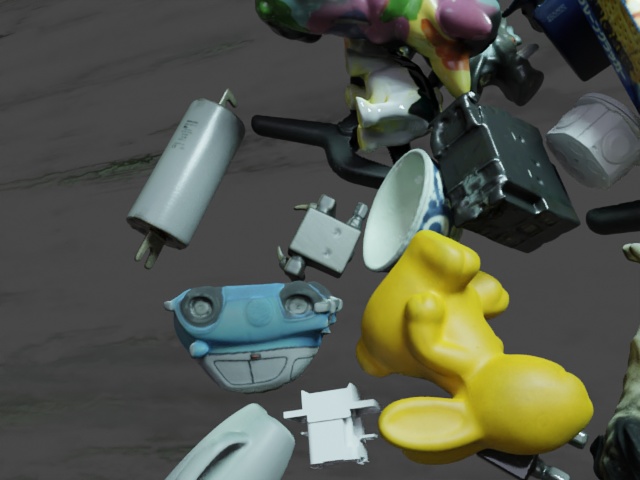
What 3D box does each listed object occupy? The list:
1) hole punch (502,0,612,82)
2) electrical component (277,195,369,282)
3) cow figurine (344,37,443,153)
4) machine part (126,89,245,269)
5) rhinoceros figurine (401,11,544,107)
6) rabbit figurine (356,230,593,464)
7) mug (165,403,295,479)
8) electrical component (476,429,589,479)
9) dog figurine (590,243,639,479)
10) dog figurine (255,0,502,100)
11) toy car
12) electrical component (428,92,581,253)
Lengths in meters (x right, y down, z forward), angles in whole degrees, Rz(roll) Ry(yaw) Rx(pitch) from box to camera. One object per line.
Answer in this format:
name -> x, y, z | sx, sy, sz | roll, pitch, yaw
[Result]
hole punch -> 0.257, -0.223, 0.496 | 0.142, 0.115, 0.092 | -37, 68, 28
electrical component -> -0.001, 0.000, 0.562 | 0.078, 0.045, 0.102 | 20, 73, -1
cow figurine -> 0.075, -0.172, 0.574 | 0.098, 0.068, 0.167 | -8, 54, 1
machine part -> -0.157, -0.079, 0.640 | 0.079, 0.079, 0.243 | 14, 70, 27
rhinoceros figurine -> 0.160, -0.208, 0.596 | 0.112, 0.073, 0.190 | -30, 55, -8
rabbit figurine -> 0.110, 0.096, 0.409 | 0.162, 0.121, 0.173 | -45, 52, -9
mug -> -0.076, 0.190, 0.455 | 0.081, 0.109, 0.107 | 26, 62, 34
electrical component -> 0.157, 0.154, 0.428 | 0.094, 0.021, 0.063 | 22, 73, 30
dog figurine -> 0.291, 0.102, 0.374 | 0.173, 0.121, 0.190 | 7, 86, 18
dog figurine -> 0.059, -0.215, 0.505 | 0.191, 0.108, 0.219 | -27, 61, -20
toy car -> -0.060, 0.091, 0.509 | 0.162, 0.109, 0.103 | -2, 85, 8
electrical component -> 0.167, -0.055, 0.475 | 0.058, 0.134, 0.115 | -37, 51, 42
